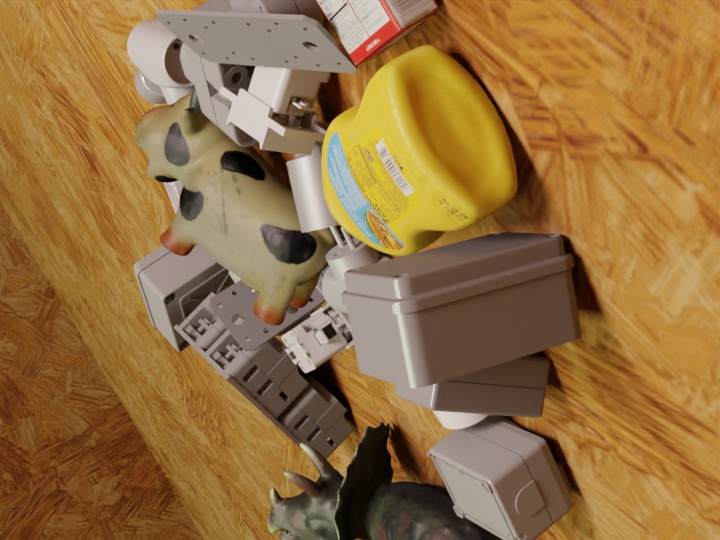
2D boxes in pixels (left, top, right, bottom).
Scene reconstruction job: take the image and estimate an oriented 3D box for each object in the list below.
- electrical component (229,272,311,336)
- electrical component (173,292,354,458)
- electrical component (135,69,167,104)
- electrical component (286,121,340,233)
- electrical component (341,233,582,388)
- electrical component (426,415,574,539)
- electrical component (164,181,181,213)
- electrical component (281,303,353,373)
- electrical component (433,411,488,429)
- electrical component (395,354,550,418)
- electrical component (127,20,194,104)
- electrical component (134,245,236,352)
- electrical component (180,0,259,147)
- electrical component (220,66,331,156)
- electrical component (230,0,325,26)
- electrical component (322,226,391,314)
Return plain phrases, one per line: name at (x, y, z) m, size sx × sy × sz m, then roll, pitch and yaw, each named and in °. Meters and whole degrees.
electrical component at (-0.086, 0.027, 1.034) m, size 0.077 × 0.044 × 0.079 m, roll 51°, pitch 159°, yaw 15°
electrical component at (-0.090, 0.109, 1.083) m, size 0.105 × 0.060 × 0.186 m, roll 35°, pitch 168°, yaw 45°
electrical component at (-0.182, -0.168, 0.964) m, size 0.040 × 0.040 × 0.078 m, roll 59°, pitch 160°, yaw -7°
electrical component at (-0.028, -0.070, 0.750) m, size 0.043 × 0.043 × 0.081 m, roll -4°, pitch 99°, yaw 67°
electrical component at (0.055, 0.018, 0.590) m, size 0.078 × 0.113 × 0.057 m, roll 7°, pitch 109°, yaw 65°
electrical component at (0.098, 0.144, 0.764) m, size 0.096 × 0.061 × 0.061 m, roll 15°, pitch 134°, yaw 61°
electrical component at (-0.160, -0.081, 1.010) m, size 0.099 × 0.064 × 0.099 m, roll 47°, pitch 158°, yaw 26°
electrical component at (-0.030, 0.055, 0.921) m, size 0.042 × 0.064 × 0.081 m, roll 57°, pitch 160°, yaw 1°
electrical component at (0.054, 0.067, 0.773) m, size 0.079 × 0.044 × 0.077 m, roll 12°, pitch 132°, yaw 63°
electrical component at (0.073, 0.049, 0.673) m, size 0.047 × 0.083 × 0.075 m, roll 13°, pitch 94°, yaw 62°
electrical component at (-0.151, -0.164, 0.893) m, size 0.077 × 0.044 × 0.079 m, roll 30°, pitch 147°, yaw 51°
electrical component at (-0.166, 0.013, 1.105) m, size 0.056 × 0.109 × 0.108 m, roll 43°, pitch 156°, yaw 26°
electrical component at (-0.089, -0.144, 0.767) m, size 0.059 × 0.054 × 0.095 m, roll 42°, pitch 155°, yaw 35°
electrical component at (-0.052, -0.115, 0.709) m, size 0.081 × 0.042 × 0.063 m, roll 38°, pitch 117°, yaw 42°
electrical component at (-0.075, -0.189, 0.639) m, size 0.052 × 0.074 × 0.138 m, roll 35°, pitch 151°, yaw 45°
electrical component at (0.000, 0.000, 0.795) m, size 0.077 × 0.044 × 0.079 m, roll 14°, pitch 133°, yaw 62°
